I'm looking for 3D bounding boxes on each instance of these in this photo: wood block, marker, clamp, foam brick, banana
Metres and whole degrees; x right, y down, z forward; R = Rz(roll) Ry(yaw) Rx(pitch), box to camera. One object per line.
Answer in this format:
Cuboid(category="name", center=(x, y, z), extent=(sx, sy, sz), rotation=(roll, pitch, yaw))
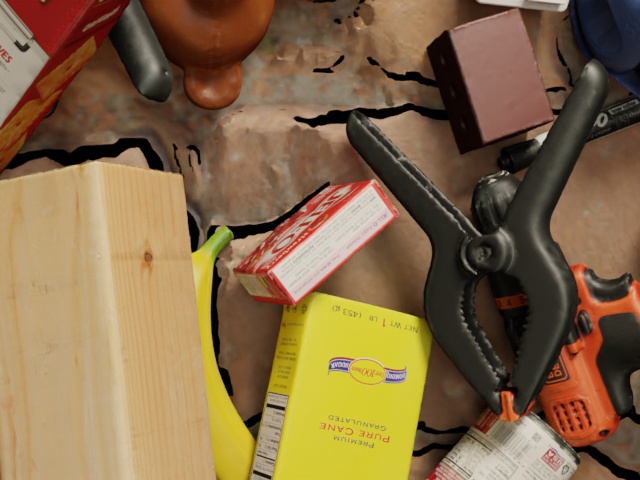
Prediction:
Cuboid(category="wood block", center=(-0.126, 0.067, 0.611), extent=(0.090, 0.090, 0.206), rotation=(-9, 85, 24))
Cuboid(category="marker", center=(0.174, -0.072, 0.711), extent=(0.121, 0.020, 0.020), rotation=(-22, 91, -8))
Cuboid(category="clamp", center=(-0.144, -0.152, 0.634), extent=(0.120, 0.039, 0.171), rotation=(-12, 82, 31))
Cuboid(category="clamp", center=(0.111, 0.000, 0.636), extent=(0.165, 0.036, 0.210), rotation=(-17, 84, 27))
Cuboid(category="foam brick", center=(0.109, -0.102, 0.686), extent=(0.051, 0.053, 0.078), rotation=(-18, 90, -8))
Cuboid(category="banana", center=(-0.063, 0.093, 0.667), extent=(0.069, 0.037, 0.198), rotation=(-14, 90, -7))

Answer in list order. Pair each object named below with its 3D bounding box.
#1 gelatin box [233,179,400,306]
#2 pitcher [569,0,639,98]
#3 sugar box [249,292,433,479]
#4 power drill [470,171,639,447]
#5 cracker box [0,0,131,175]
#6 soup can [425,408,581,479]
Cuboid(category="gelatin box", center=(-0.004, 0.001, 0.651), extent=(0.089, 0.073, 0.030), rotation=(-42, 103, -16))
Cuboid(category="pitcher", center=(0.292, -0.184, 0.678), extent=(0.242, 0.145, 0.149), rotation=(-3, 131, -11))
Cuboid(category="sugar box", center=(0.009, 0.126, 0.652), extent=(0.093, 0.048, 0.176), rotation=(15, 78, -25))
Cuboid(category="power drill", center=(0.197, 0.024, 0.650), extent=(0.188, 0.057, 0.184), rotation=(-19, 96, 31))
Cuboid(category="cracker box", center=(-0.206, -0.139, 0.584), extent=(0.164, 0.072, 0.214), rotation=(44, 121, -4))
Cuboid(category="soup can", center=(0.106, 0.156, 0.672), extent=(0.068, 0.068, 0.102), rotation=(42, 83, -5))
